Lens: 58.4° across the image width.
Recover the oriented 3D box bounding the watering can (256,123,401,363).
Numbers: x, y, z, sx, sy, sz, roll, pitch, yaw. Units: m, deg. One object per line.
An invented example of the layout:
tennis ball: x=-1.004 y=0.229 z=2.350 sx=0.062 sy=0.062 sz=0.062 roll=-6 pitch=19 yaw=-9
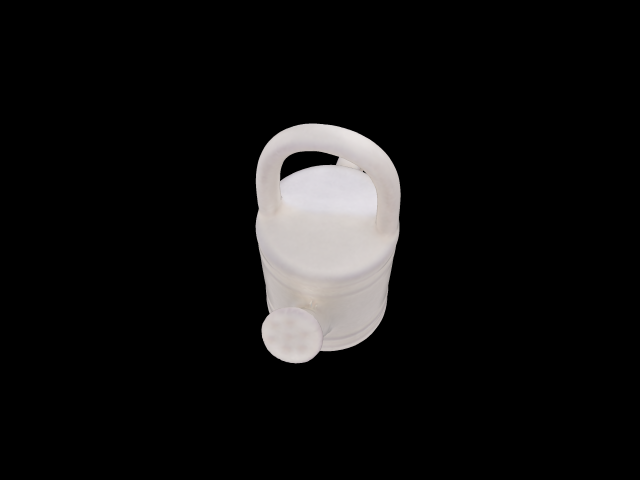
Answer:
watering can: x=0.006 y=0.002 z=0.400 sx=0.101 sy=0.194 sz=0.172 roll=-6 pitch=56 yaw=-4
